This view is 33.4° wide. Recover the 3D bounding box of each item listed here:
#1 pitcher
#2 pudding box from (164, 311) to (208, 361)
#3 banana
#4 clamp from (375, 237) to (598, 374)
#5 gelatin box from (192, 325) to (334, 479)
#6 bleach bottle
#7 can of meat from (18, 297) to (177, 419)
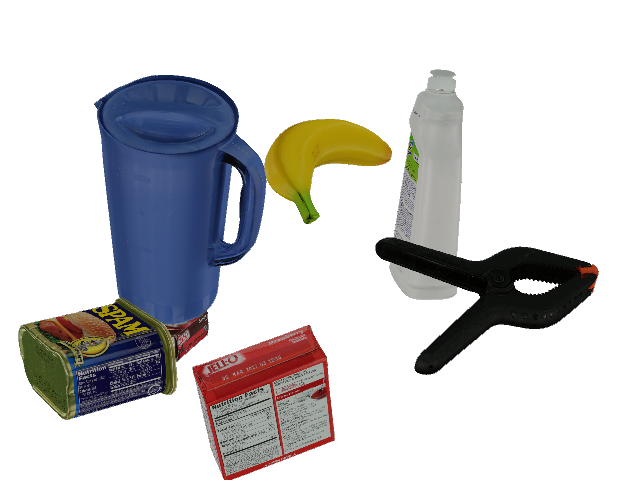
[{"bbox_3d":[-0.144,-0.030,1.074,0.144,0.243,0.149,-8,42,-17],"label":"pitcher"},{"bbox_3d":[-0.199,0.104,1.241,0.114,0.039,0.090,3,15,17],"label":"pudding box"},{"bbox_3d":[0.002,-0.065,0.849,0.037,0.069,0.197,-33,4,29],"label":"banana"},{"bbox_3d":[0.164,0.056,1.013,0.210,0.164,0.036,-2,-44,-4],"label":"clamp"},{"bbox_3d":[-0.032,0.096,0.625,0.073,0.089,0.030,-19,48,-12],"label":"gelatin box"},{"bbox_3d":[0.127,-0.065,1.211,0.068,0.251,0.102,-1,24,-13],"label":"bleach bottle"},{"bbox_3d":[-0.168,0.087,0.797,0.083,0.057,0.102,-13,21,-32],"label":"can of meat"}]
